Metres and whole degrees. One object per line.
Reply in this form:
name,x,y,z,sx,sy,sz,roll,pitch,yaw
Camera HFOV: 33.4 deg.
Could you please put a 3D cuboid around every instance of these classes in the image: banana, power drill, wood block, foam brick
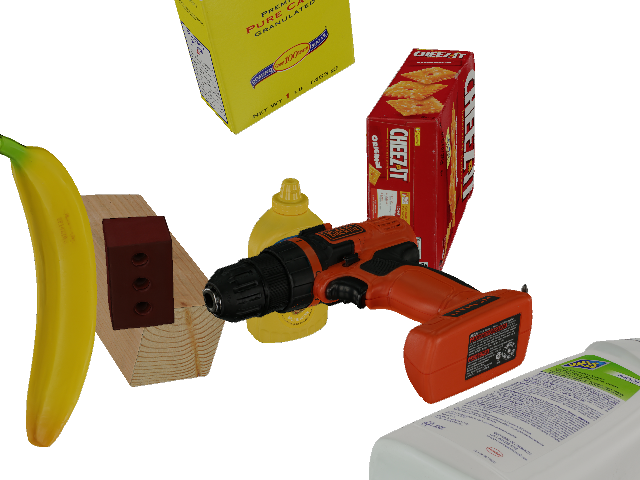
banana,-0.167,0.026,0.655,0.037,0.198,0.069,8,20,36
power drill,0.036,0.042,0.740,0.184,0.057,0.188,-18,32,-34
wood block,-0.187,0.044,1.082,0.090,0.091,0.206,-3,35,-37
foam brick,-0.149,0.025,0.873,0.053,0.078,0.051,-5,26,-13

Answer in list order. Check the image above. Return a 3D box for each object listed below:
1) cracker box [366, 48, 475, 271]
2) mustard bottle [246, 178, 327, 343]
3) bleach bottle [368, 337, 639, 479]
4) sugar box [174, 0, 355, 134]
cracker box,0.100,-0.075,1.016,0.072,0.164,0.213,5,27,15
mustard bottle,-0.036,0.020,1.219,0.096,0.192,0.058,-11,29,-26
bleach bottle,0.148,0.107,0.596,0.250,0.068,0.103,-17,26,-38
sugar box,-0.033,-0.144,0.579,0.093,0.048,0.176,-34,-27,-14
